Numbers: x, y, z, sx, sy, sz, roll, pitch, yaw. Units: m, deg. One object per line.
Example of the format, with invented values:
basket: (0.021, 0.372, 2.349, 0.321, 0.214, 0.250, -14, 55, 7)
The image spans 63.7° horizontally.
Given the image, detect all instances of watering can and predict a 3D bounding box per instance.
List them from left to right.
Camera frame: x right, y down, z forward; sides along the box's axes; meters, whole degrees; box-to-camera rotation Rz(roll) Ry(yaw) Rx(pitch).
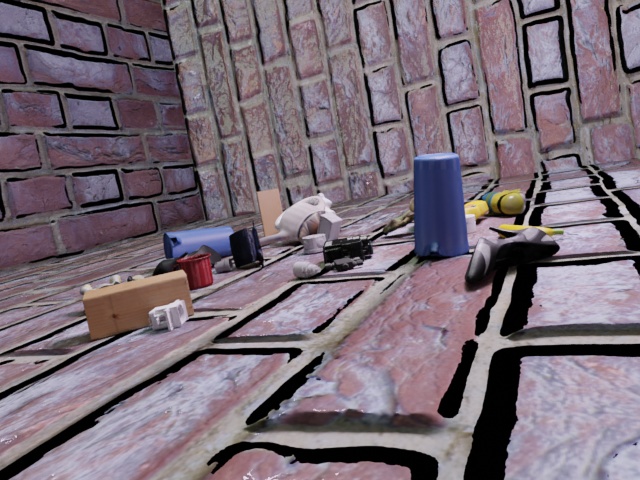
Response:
watering can: (-0.100, -0.043, 1.904, 0.352, 0.102, 0.226, -41, 36, -20)

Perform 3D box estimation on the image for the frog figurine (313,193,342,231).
frog figurine: (0.006, -0.101, 2.017, 0.123, 0.158, 0.137, -16, 9, -30)

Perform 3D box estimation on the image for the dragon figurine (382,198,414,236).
dragon figurine: (0.304, -0.085, 1.694, 0.244, 0.123, 0.404, -24, -14, -15)
